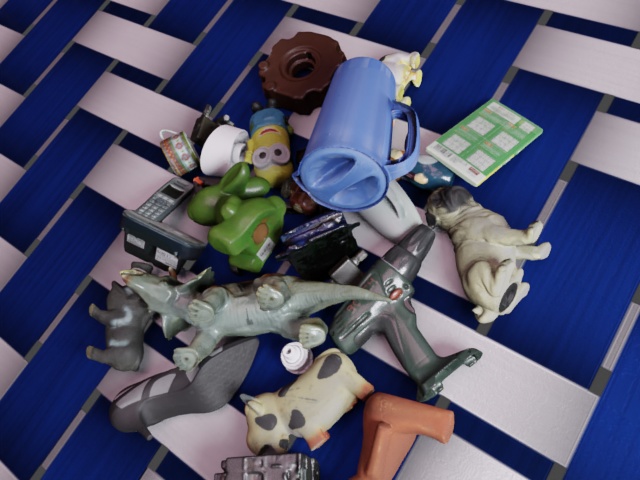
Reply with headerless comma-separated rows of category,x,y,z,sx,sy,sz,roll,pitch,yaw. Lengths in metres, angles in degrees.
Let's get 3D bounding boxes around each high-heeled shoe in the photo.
high-heeled shoe,-0.220,0.223,0.867,0.249,0.086,0.145,-36,29,-22

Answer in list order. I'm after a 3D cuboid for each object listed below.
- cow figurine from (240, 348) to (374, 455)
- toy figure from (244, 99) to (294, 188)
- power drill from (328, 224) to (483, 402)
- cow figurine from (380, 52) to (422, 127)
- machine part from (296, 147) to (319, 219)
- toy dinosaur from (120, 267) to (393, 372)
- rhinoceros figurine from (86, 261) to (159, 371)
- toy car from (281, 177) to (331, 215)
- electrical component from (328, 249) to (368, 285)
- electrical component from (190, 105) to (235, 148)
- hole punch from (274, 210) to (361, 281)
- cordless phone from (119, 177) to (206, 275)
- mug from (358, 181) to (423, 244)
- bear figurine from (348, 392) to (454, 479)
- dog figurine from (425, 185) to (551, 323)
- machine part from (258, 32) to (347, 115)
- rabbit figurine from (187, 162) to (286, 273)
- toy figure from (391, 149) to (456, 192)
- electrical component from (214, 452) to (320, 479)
cow figurine,-0.029,0.238,0.783,0.195,0.085,0.127,-42,68,-3
toy figure,-0.088,-0.179,0.996,0.082,0.089,0.180,-25,52,19
power drill,0.138,0.112,0.788,0.232,0.086,0.207,-43,67,2
cow figurine,0.117,-0.269,0.986,0.098,0.068,0.167,17,68,28
machine part,-0.008,-0.106,0.963,0.084,0.039,0.139,-25,63,12
toy dinosaur,-0.101,0.100,0.833,0.405,0.192,0.131,-3,106,0
rhinoceros figurine,-0.330,0.129,0.922,0.112,0.073,0.190,-5,65,15
toy car,0.013,-0.132,0.921,0.089,0.053,0.202,26,73,22
electrical component,0.049,0.061,0.859,0.094,0.063,0.021,-44,19,1
electrical component,-0.205,-0.205,1.049,0.045,0.078,0.102,-7,56,39
hole punch,-0.002,-0.003,0.874,0.142,0.115,0.092,-22,54,4
cordless phone,-0.259,-0.038,0.980,0.147,0.088,0.184,25,43,4
mug,0.118,-0.049,0.867,0.081,0.109,0.107,-37,75,-15
bear figurine,0.094,0.305,0.699,0.132,0.120,0.196,10,70,16
dog figurine,0.223,0.015,0.820,0.191,0.121,0.172,27,71,39
machine part,-0.033,-0.334,1.065,0.179,0.056,0.179,-5,64,11
rabbit figurine,-0.151,-0.051,0.896,0.170,0.121,0.159,26,83,31
toy figure,0.152,-0.123,0.915,0.155,0.064,0.057,19,95,18
electrical component,-0.074,0.328,0.735,0.134,0.114,0.058,-9,60,11
